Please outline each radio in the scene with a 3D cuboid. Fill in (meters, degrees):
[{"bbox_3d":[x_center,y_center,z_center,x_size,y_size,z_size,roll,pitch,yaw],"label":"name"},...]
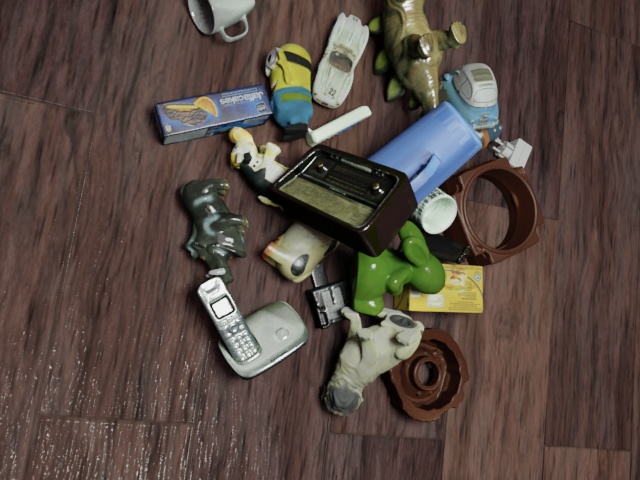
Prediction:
[{"bbox_3d":[0.039,-0.073,0.886,0.131,0.230,0.073,-47,137,-16],"label":"radio"}]

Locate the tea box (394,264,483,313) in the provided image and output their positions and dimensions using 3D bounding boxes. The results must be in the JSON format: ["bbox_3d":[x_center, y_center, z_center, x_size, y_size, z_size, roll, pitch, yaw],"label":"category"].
[{"bbox_3d":[0.237,0.096,1.075,0.169,0.068,0.098,6,83,-20],"label":"tea box"}]

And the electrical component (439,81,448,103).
[{"bbox_3d":[0.234,-0.282,1.110,0.045,0.078,0.102,-1,90,-12],"label":"electrical component"}]

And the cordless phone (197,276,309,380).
[{"bbox_3d":[-0.119,0.130,0.924,0.146,0.089,0.184,-30,100,-20],"label":"cordless phone"}]

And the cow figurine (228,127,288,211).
[{"bbox_3d":[-0.109,-0.128,0.980,0.167,0.068,0.098,33,81,-12],"label":"cow figurine"}]

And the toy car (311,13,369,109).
[{"bbox_3d":[0.039,-0.355,1.060,0.073,0.056,0.201,23,78,-16],"label":"toy car"}]

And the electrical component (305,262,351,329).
[{"bbox_3d":[0.015,0.101,1.007,0.075,0.048,0.119,-12,90,-21],"label":"electrical component"}]

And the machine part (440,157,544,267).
[{"bbox_3d":[0.355,-0.059,1.125,0.201,0.087,0.201,-22,93,-21],"label":"machine part"}]

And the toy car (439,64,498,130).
[{"bbox_3d":[0.313,-0.306,1.106,0.109,0.102,0.162,-8,58,-10],"label":"toy car"}]

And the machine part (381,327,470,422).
[{"bbox_3d":[0.205,0.260,1.053,0.179,0.056,0.179,3,82,-20],"label":"machine part"}]

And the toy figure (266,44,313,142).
[{"bbox_3d":[-0.053,-0.277,1.007,0.089,0.082,0.180,-2,77,-40],"label":"toy figure"}]

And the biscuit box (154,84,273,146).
[{"bbox_3d":[-0.190,-0.225,0.962,0.203,0.059,0.062,-17,90,-21],"label":"biscuit box"}]

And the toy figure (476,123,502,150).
[{"bbox_3d":[0.323,-0.216,1.145,0.154,0.058,0.064,-25,130,-24],"label":"toy figure"}]

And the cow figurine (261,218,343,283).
[{"bbox_3d":[-0.002,-0.003,0.993,0.127,0.085,0.195,44,70,-4],"label":"cow figurine"}]

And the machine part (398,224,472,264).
[{"bbox_3d":[0.228,0.012,1.065,0.139,0.039,0.084,15,70,25],"label":"machine part"}]

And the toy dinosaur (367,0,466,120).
[{"bbox_3d":[0.184,-0.361,1.036,0.105,0.198,0.471,-8,87,-21],"label":"toy dinosaur"}]

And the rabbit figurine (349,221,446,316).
[{"bbox_3d":[0.145,0.046,0.972,0.170,0.121,0.158,4,118,-5],"label":"rabbit figurine"}]

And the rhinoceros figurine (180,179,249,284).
[{"bbox_3d":[-0.183,-0.016,0.935,0.112,0.073,0.190,-19,91,-22],"label":"rhinoceros figurine"}]

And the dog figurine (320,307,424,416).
[{"bbox_3d":[0.098,0.229,0.985,0.172,0.121,0.190,7,111,-11],"label":"dog figurine"}]

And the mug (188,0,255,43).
[{"bbox_3d":[-0.167,-0.421,0.982,0.107,0.081,0.109,-36,91,-29],"label":"mug"}]
